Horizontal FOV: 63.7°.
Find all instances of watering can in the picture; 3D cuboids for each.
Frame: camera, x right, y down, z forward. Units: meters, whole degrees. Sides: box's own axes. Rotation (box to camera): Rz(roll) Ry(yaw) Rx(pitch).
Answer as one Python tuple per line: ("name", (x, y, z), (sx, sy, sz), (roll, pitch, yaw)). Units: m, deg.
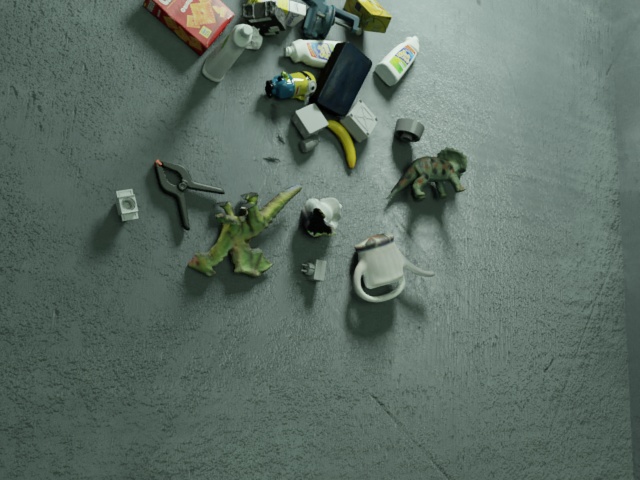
("watering can", (0.247, 0.084, 1.791), (0.350, 0.103, 0.224), (-16, 91, -32))

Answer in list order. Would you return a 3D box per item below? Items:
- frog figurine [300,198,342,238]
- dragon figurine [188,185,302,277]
("frog figurine", (0.005, -0.085, 1.690), (0.136, 0.121, 0.163), (39, 30, -13))
("dragon figurine", (-0.204, -0.010, 1.555), (0.414, 0.123, 0.239), (-19, 111, -30))
